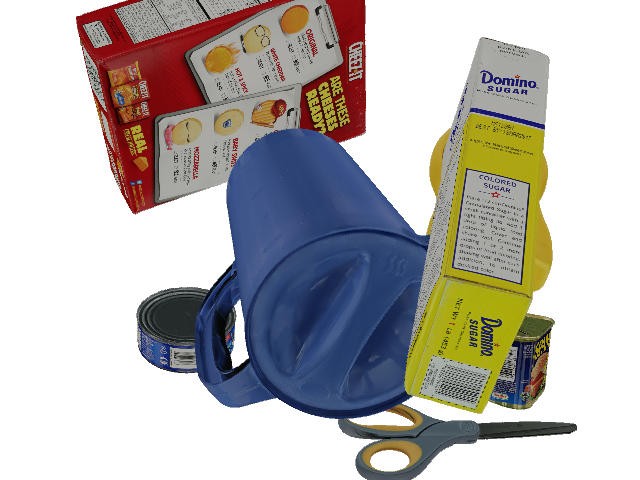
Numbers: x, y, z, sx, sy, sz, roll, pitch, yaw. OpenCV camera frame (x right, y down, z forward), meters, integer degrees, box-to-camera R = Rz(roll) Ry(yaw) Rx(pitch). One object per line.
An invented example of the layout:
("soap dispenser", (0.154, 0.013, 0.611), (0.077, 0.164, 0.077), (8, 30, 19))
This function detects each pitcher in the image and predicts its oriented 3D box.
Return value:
("pitcher", (-0.010, 0.013, 0.751), (0.149, 0.145, 0.243), (6, 22, -14))

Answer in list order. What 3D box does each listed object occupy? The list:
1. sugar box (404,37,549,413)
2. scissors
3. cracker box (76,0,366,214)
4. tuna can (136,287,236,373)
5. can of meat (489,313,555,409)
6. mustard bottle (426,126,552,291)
("sugar box", (0.081, -0.012, 0.537), (0.048, 0.176, 0.093), (15, -42, 3))
("scissors", (0.113, 0.170, 0.879), (0.202, 0.016, 0.096), (8, 36, 5))
("cracker box", (-0.073, -0.129, 0.850), (0.213, 0.072, 0.164), (-21, -38, -15))
("tuna can", (-0.117, 0.078, 0.928), (0.086, 0.034, 0.086), (4, 31, -2))
("can of meat", (0.222, 0.133, 1.191), (0.058, 0.084, 0.102), (9, 12, 24))
("mustard bottle", (0.136, -0.046, 0.869), (0.096, 0.191, 0.058), (7, -41, 2))
